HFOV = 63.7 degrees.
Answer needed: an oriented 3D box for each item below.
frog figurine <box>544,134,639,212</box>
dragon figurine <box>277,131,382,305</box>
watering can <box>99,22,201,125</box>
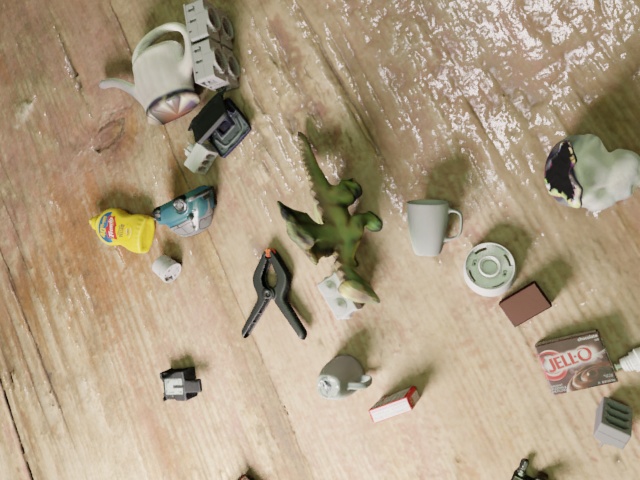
[{"bbox_3d":[0.485,-0.121,0.903,0.160,0.121,0.139,-9,75,-13],"label":"frog figurine"},{"bbox_3d":[0.003,-0.051,1.015,0.121,0.244,0.414,-37,78,24],"label":"dragon figurine"},{"bbox_3d":[-0.417,-0.386,1.276,0.344,0.104,0.226,-23,80,31],"label":"watering can"}]
